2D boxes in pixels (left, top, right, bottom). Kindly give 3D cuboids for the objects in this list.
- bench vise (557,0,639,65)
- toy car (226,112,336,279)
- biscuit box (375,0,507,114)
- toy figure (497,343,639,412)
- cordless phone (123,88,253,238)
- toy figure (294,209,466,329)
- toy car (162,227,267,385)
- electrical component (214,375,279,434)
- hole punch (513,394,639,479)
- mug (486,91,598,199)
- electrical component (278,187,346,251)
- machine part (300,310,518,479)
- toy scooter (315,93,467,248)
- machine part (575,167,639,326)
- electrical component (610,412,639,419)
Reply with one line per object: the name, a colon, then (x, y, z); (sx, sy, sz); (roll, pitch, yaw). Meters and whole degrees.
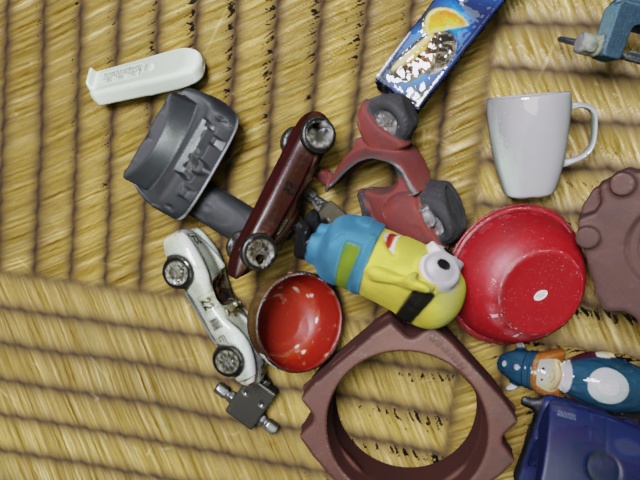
bench vise: (0.364, -0.184, 0.507); (0.241, 0.129, 0.223); (11, 105, -3)
toy car: (-0.042, -0.047, 0.582); (0.053, 0.089, 0.202); (28, 81, -23)
biscuit box: (0.143, -0.231, 0.569); (0.059, 0.063, 0.202); (38, 100, 2)
toy figure: (0.276, 0.148, 0.589); (0.155, 0.057, 0.064); (9, 58, 9)
cordless phone: (-0.115, -0.075, 0.626); (0.184, 0.089, 0.146); (32, 98, -7)
toy figure: (0.062, 0.027, 0.553); (0.180, 0.089, 0.082); (18, 54, 15)
toy car: (-0.119, 0.078, 0.632); (0.056, 0.073, 0.201); (-30, 90, 11)
electrical component: (-0.082, 0.195, 0.664); (0.094, 0.021, 0.063); (37, 99, 5)
hole punch: (0.262, 0.224, 0.524); (0.142, 0.092, 0.115); (16, 94, 11)
mug: (0.230, -0.100, 0.565); (0.110, 0.081, 0.107); (-3, 106, 4)
electrical component: (0.000, -0.002, 0.624); (0.102, 0.045, 0.078); (38, 72, 1)
machine part: (0.096, 0.195, 0.605); (0.201, 0.087, 0.201); (-43, 86, 10)
toy scooter: (0.069, -0.058, 0.589); (0.135, 0.075, 0.183); (-22, 105, 32)
machine part: (0.335, 0.005, 0.501); (0.180, 0.056, 0.179); (6, 101, 30)
electrical component: (0.323, 0.248, 0.588); (0.134, 0.058, 0.114); (5, 98, 8)
